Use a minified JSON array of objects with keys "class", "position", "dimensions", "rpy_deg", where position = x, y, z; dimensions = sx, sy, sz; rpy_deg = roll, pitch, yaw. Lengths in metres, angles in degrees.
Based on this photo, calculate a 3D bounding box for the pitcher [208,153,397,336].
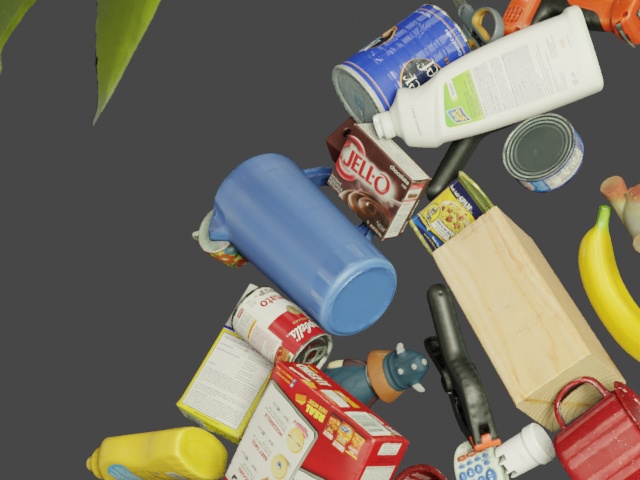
[{"class":"pitcher","position":[-0.008,0.002,1.288],"dimensions":[0.243,0.144,0.149],"rpy_deg":[43,108,41]}]

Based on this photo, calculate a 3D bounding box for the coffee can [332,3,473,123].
[{"class":"coffee can","position":[0.099,-0.203,1.281],"dimensions":[0.140,0.102,0.103],"rpy_deg":[-37,44,-13]}]

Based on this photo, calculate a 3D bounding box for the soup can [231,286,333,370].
[{"class":"soup can","position":[-0.044,0.107,1.218],"dimensions":[0.102,0.068,0.068],"rpy_deg":[38,91,30]}]

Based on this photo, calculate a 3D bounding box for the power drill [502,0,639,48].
[{"class":"power drill","position":[0.317,-0.304,1.248],"dimensions":[0.188,0.057,0.184],"rpy_deg":[20,82,47]}]

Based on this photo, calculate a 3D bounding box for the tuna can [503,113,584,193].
[{"class":"tuna can","position":[0.250,-0.097,1.192],"dimensions":[0.086,0.033,0.086],"rpy_deg":[-19,54,29]}]

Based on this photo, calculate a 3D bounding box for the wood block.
[{"class":"wood block","position":[0.207,0.078,1.083],"dimensions":[0.090,0.090,0.206],"rpy_deg":[-38,47,15]}]

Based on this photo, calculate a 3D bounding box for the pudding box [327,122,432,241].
[{"class":"pudding box","position":[0.067,-0.069,1.240],"dimensions":[0.114,0.039,0.090],"rpy_deg":[46,130,28]}]

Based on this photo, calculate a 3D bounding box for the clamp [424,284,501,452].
[{"class":"clamp","position":[0.142,0.142,1.103],"dimensions":[0.039,0.120,0.171],"rpy_deg":[-15,64,0]}]

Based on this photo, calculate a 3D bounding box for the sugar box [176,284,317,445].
[{"class":"sugar box","position":[-0.086,0.148,1.274],"dimensions":[0.093,0.048,0.176],"rpy_deg":[24,67,21]}]

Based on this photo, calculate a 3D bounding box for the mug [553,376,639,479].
[{"class":"mug","position":[0.261,0.180,0.973],"dimensions":[0.082,0.093,0.117],"rpy_deg":[-42,75,17]}]

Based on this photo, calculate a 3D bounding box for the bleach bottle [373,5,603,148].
[{"class":"bleach bottle","position":[0.179,-0.172,1.191],"dimensions":[0.251,0.068,0.102],"rpy_deg":[-17,90,10]}]

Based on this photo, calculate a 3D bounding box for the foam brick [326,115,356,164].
[{"class":"foam brick","position":[0.054,-0.108,1.325],"dimensions":[0.053,0.051,0.078],"rpy_deg":[-43,59,-11]}]

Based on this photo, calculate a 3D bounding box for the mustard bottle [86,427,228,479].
[{"class":"mustard bottle","position":[-0.213,0.268,1.303],"dimensions":[0.192,0.096,0.058],"rpy_deg":[-13,58,33]}]

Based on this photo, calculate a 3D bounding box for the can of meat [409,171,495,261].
[{"class":"can of meat","position":[0.159,-0.013,1.201],"dimensions":[0.084,0.057,0.102],"rpy_deg":[-43,45,14]}]

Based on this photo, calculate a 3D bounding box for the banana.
[{"class":"banana","position":[0.297,0.061,1.044],"dimensions":[0.037,0.070,0.198],"rpy_deg":[-7,54,-17]}]

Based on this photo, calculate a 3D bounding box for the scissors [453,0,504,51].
[{"class":"scissors","position":[0.182,-0.269,1.357],"dimensions":[0.202,0.016,0.096],"rpy_deg":[-123,46,-62]}]

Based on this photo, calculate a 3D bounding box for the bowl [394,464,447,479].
[{"class":"bowl","position":[0.113,0.300,1.027],"dimensions":[0.162,0.055,0.162],"rpy_deg":[-38,46,54]}]

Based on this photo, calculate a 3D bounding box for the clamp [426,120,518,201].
[{"class":"clamp","position":[0.181,-0.155,1.281],"dimensions":[0.210,0.036,0.165],"rpy_deg":[-41,40,8]}]

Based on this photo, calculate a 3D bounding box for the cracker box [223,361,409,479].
[{"class":"cracker box","position":[-0.018,0.260,1.130],"dimensions":[0.164,0.071,0.214],"rpy_deg":[33,104,42]}]
